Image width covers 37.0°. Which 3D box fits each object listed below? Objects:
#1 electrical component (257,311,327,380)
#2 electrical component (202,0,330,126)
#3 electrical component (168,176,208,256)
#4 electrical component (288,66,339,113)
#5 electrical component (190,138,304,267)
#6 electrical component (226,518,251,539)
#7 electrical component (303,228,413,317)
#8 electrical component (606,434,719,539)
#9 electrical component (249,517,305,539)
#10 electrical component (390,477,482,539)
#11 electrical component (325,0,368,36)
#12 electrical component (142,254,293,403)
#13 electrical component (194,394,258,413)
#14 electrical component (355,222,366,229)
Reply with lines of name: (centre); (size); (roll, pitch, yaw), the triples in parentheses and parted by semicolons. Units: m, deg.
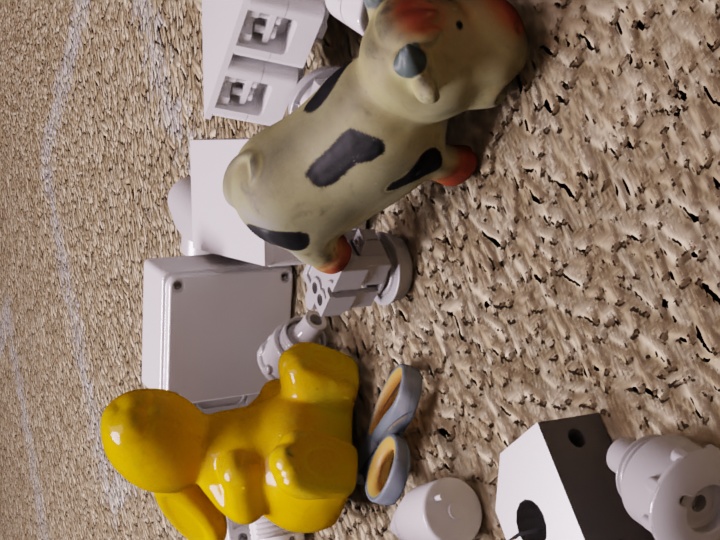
electrical component: (-0.045, 0.055, 0.798); (0.062, 0.048, 0.048); (-56, 46, 40)
electrical component: (-0.068, -0.202, 0.751); (0.105, 0.060, 0.186); (119, 152, -46)
electrical component: (-0.141, -0.035, 0.965); (0.077, 0.044, 0.079); (40, 128, 53)
electrical component: (-0.012, -0.097, 0.700); (0.057, 0.058, 0.078); (52, 134, 44)
electrical component: (-0.074, -0.055, 0.818); (0.150, 0.062, 0.089); (12, 104, 61)
electrical component: (-0.092, 0.239, 0.898); (0.059, 0.054, 0.095); (-33, 64, 59)
electrical component: (0.000, 0.000, 0.691); (0.048, 0.055, 0.066); (65, 146, 35)
electrical component: (0.132, 0.092, 0.468); (0.062, 0.048, 0.048); (-149, 60, -65)
electrical component: (-0.064, 0.221, 0.855); (0.043, 0.043, 0.081); (-32, 65, 59)
electrical component: (0.041, 0.150, 0.650); (0.078, 0.040, 0.040); (-38, 61, 58)
electrical component: (0.015, -0.190, 0.639); (0.059, 0.054, 0.095); (47, 133, 50)
electrical component: (-0.114, 0.044, 0.853); (0.056, 0.109, 0.108); (27, 117, 56)
electrical component: (-0.130, 0.079, 0.925); (0.057, 0.078, 0.113); (26, 116, 55)
electrical component: (-0.020, -0.052, 0.736); (0.043, 0.043, 0.062); (-28, 68, 60)
